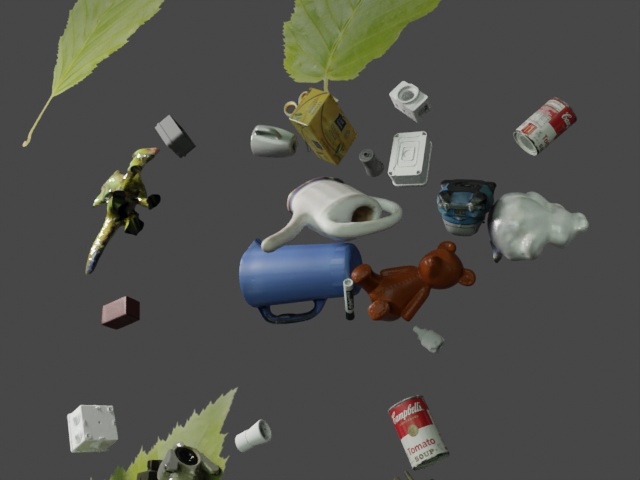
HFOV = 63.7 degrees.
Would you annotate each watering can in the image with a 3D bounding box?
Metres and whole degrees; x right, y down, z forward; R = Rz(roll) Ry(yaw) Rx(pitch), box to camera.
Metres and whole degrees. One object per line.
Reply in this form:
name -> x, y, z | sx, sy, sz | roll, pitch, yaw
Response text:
watering can -> 0.003, -0.053, 1.062 | 0.349, 0.102, 0.227 | -11, 26, -29

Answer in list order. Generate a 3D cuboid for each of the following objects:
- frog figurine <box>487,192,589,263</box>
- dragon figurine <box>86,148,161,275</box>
frog figurine -> 0.391, -0.025, 0.927 | 0.159, 0.120, 0.140 | -3, 44, 38
dragon figurine -> -0.589, -0.107, 1.492 | 0.244, 0.120, 0.414 | 17, 71, 50
